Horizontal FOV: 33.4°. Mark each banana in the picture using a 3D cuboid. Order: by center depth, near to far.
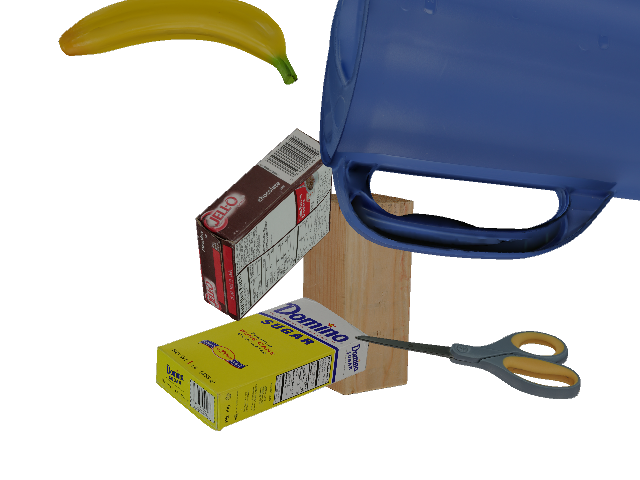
[{"bbox_3d":[-0.114,-0.175,0.885,0.198,0.069,0.037,6,-34,0],"label":"banana"}]

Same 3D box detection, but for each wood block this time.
[{"bbox_3d":[0.039,0.055,1.183,0.090,0.206,0.091,-5,12,-33],"label":"wood block"}]

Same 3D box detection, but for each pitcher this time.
[{"bbox_3d":[0.123,-0.078,0.598,0.242,0.149,0.145,9,35,-8],"label":"pitcher"}]

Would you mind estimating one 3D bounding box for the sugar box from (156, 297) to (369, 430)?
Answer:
[{"bbox_3d":[-0.050,0.107,0.966,0.175,0.048,0.093,-20,36,-38],"label":"sugar box"}]

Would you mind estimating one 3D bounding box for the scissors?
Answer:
[{"bbox_3d":[0.141,0.097,0.979,0.202,0.016,0.096,17,31,17],"label":"scissors"}]

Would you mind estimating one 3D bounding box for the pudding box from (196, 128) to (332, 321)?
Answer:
[{"bbox_3d":[-0.037,-0.010,0.755,0.039,0.090,0.113,33,57,22],"label":"pudding box"}]
